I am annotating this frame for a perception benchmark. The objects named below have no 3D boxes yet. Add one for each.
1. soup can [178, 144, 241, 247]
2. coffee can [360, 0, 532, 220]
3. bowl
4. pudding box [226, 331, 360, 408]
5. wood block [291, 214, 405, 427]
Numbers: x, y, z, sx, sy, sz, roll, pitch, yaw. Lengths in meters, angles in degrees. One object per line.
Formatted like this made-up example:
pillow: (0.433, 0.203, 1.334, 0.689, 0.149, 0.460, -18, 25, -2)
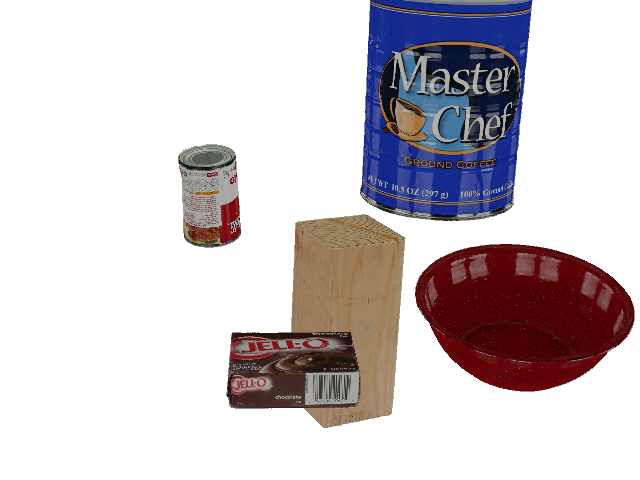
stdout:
soup can: (-0.129, -0.053, 1.239, 0.068, 0.102, 0.068, -1, 28, 0)
coffee can: (0.079, -0.095, 0.685, 0.103, 0.140, 0.103, 2, 20, -1)
bowl: (0.150, 0.065, 0.806, 0.162, 0.055, 0.162, 1, 30, -1)
pudding box: (-0.024, 0.112, 0.936, 0.113, 0.039, 0.090, 2, 18, -4)
wood block: (0.027, 0.086, 1.160, 0.090, 0.206, 0.091, -7, 21, -26)
